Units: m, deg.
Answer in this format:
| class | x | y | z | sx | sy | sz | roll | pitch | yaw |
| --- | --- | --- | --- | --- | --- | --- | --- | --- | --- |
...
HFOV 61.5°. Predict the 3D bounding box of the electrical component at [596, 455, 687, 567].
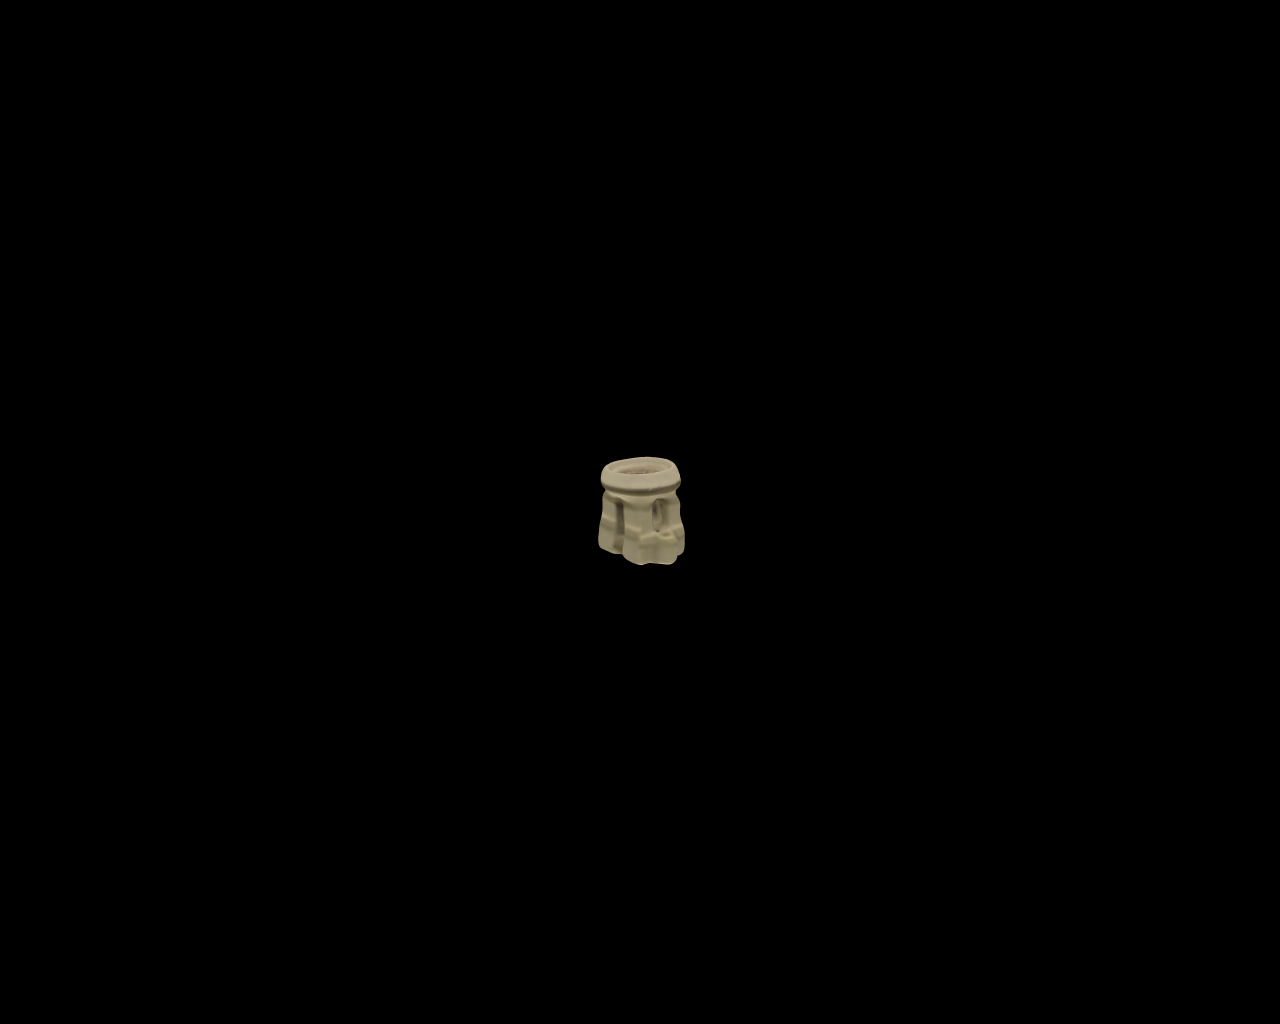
| class | x | y | z | sx | sy | sz | roll | pitch | yaw |
| --- | --- | --- | --- | --- | --- | --- | --- | --- | --- |
| electrical component | 0.001 | -0.003 | 0.650 | 0.048 | 0.055 | 0.066 | -14 | 22 | -38 |
